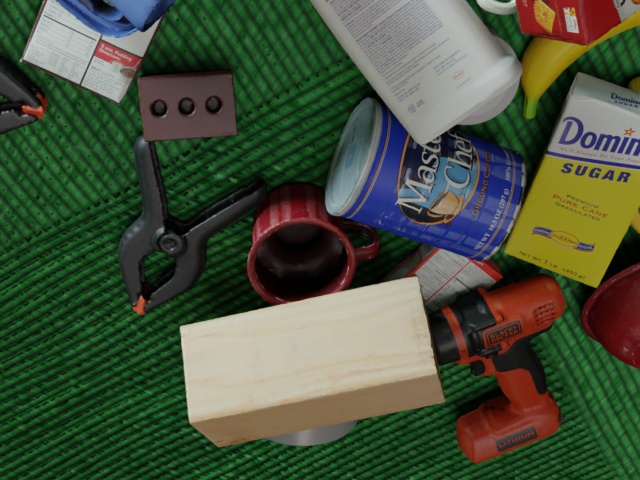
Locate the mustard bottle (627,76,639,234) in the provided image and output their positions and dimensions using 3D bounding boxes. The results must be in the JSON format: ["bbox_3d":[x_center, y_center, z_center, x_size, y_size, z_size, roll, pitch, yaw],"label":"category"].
[{"bbox_3d":[0.317,-0.054,0.948,0.096,0.058,0.192,-5,121,1],"label":"mustard bottle"}]

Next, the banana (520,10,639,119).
[{"bbox_3d":[0.241,-0.178,0.885,0.198,0.037,0.069,-30,140,14],"label":"banana"}]

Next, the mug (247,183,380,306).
[{"bbox_3d":[-0.006,0.001,0.938,0.117,0.081,0.093,-4,121,-2],"label":"mug"}]

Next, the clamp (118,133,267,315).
[{"bbox_3d":[-0.138,-0.013,0.946,0.120,0.039,0.172,33,110,-9],"label":"clamp"}]

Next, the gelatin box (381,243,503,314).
[{"bbox_3d":[0.113,0.037,1.000,0.073,0.030,0.089,37,111,-24],"label":"gelatin box"}]

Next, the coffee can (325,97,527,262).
[{"bbox_3d":[0.088,-0.050,0.905,0.140,0.103,0.103,18,117,-15],"label":"coffee can"}]

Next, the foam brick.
[{"bbox_3d":[-0.108,-0.111,0.874,0.078,0.051,0.053,-5,103,-4],"label":"foam brick"}]

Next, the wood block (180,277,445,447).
[{"bbox_3d":[-0.005,0.106,0.914,0.206,0.090,0.091,-12,155,7],"label":"wood block"}]

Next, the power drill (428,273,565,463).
[{"bbox_3d":[0.153,0.130,1.019,0.184,0.057,0.187,-20,130,-1],"label":"power drill"}]

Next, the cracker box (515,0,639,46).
[{"bbox_3d":[0.218,-0.261,0.755,0.213,0.072,0.164,-35,124,-25],"label":"cracker box"}]

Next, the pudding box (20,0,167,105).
[{"bbox_3d":[-0.175,-0.176,0.847,0.090,0.039,0.114,24,113,-15],"label":"pudding box"}]

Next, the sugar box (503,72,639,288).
[{"bbox_3d":[0.231,-0.049,0.921,0.093,0.048,0.176,21,131,7],"label":"sugar box"}]

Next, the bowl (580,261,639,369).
[{"bbox_3d":[0.330,0.078,0.997,0.162,0.055,0.162,-5,142,-4],"label":"bowl"}]

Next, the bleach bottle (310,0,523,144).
[{"bbox_3d":[0.042,-0.200,0.809,0.103,0.068,0.251,-34,98,19],"label":"bleach bottle"}]

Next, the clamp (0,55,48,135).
[{"bbox_3d":[-0.331,-0.119,0.866,0.209,0.036,0.165,16,118,-14],"label":"clamp"}]

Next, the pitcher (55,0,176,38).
[{"bbox_3d":[-0.177,-0.260,0.732,0.242,0.145,0.149,38,87,-9],"label":"pitcher"}]
